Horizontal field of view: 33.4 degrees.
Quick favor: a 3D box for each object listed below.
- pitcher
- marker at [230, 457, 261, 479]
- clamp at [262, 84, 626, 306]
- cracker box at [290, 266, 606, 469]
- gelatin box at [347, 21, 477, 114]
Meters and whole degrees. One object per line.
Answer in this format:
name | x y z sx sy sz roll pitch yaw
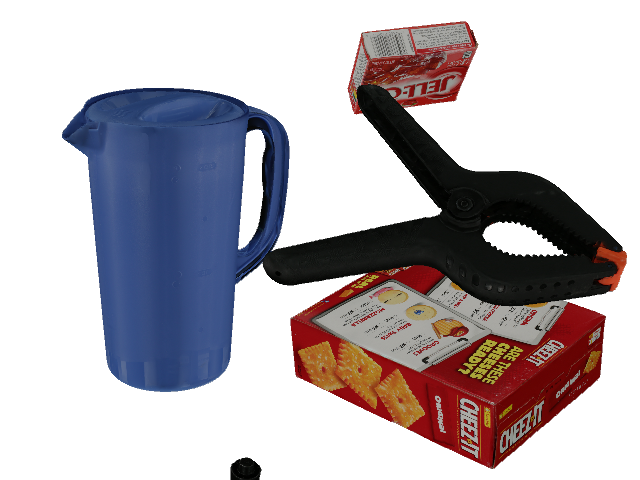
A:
pitcher | -0.118 -0.002 0.899 0.149 0.243 0.144 9 22 17
marker | -0.052 0.186 0.681 0.020 0.121 0.020 6 31 -4
clamp | 0.079 -0.006 0.659 0.210 0.164 0.036 25 -30 18
cracker box | 0.106 0.092 0.910 0.214 0.072 0.163 20 36 39
gelatin box | 0.071 -0.134 0.837 0.089 0.030 0.073 -8 -25 -12
